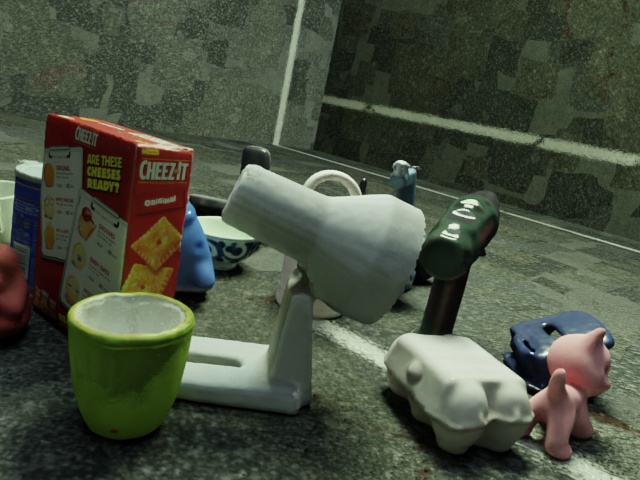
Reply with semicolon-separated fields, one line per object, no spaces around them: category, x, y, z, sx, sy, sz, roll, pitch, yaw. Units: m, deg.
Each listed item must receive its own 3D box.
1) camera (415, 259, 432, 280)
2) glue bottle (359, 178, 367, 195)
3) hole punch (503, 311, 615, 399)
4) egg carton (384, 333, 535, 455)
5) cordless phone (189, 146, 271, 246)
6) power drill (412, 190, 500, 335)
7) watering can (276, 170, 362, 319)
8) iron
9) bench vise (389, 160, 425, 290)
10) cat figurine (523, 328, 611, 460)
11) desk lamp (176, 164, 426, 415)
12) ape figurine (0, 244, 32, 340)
camera;0.149;0.014;1.063;0.144;0.101;0.136;2;16;-35
glue bottle;0.055;-0.020;0.963;0.037;0.173;0.078;19;15;30
hole punch;0.291;0.133;0.708;0.101;0.091;0.108;11;13;-4
egg carton;0.130;0.145;0.566;0.107;0.069;0.150;6;14;-23
cordless phone;-0.159;-0.082;1.010;0.147;0.185;0.094;12;13;3
power drill;0.168;0.044;0.719;0.075;0.208;0.230;17;14;21
watering can;0.009;0.003;0.782;0.101;0.194;0.172;1;17;-39
iron;-0.216;-0.019;0.792;0.119;0.141;0.257;5;15;-26
bench vise;0.115;-0.023;0.925;0.121;0.220;0.207;13;13;6
cat figurine;0.254;0.142;0.582;0.067;0.118;0.128;22;16;37
desk lamp;-0.023;0.045;0.533;0.203;0.213;0.118;9;13;-10
ape figurine;-0.309;0.048;0.541;0.077;0.092;0.076;19;15;29
